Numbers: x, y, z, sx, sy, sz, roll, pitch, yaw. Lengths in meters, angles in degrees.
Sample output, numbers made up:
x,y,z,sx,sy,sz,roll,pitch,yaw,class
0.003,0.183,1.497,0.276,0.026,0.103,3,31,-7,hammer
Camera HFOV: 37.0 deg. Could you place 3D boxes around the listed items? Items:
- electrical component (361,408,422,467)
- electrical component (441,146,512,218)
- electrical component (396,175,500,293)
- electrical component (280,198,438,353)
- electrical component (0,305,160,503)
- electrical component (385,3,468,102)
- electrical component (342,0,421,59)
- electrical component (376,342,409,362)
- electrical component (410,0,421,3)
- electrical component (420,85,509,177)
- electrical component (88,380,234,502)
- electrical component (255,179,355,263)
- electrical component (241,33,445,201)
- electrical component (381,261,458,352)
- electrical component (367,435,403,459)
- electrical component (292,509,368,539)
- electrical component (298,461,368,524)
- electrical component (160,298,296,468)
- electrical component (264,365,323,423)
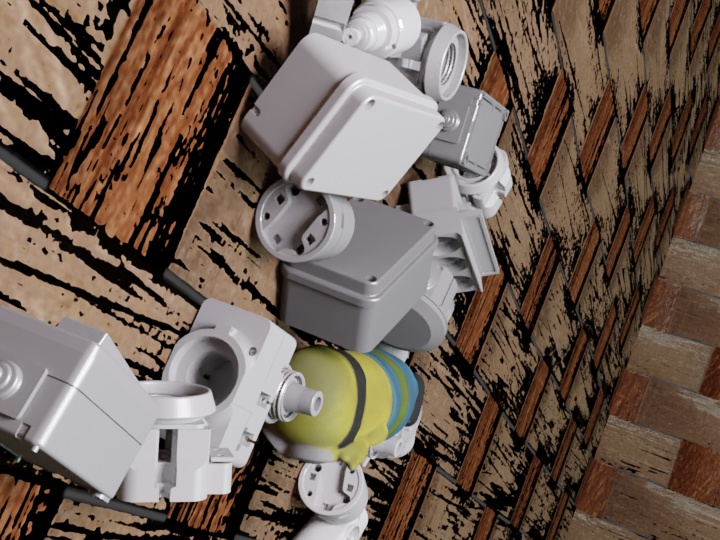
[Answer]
x,y,z,sx,sy,sz,roll,pitch,yaw,class
0.021,0.146,0.990,0.079,0.044,0.077,-53,152,-39,electrical component
0.106,-0.087,0.994,0.078,0.058,0.057,-58,156,-13,electrical component
0.074,-0.029,0.945,0.121,0.079,0.063,59,24,-62,electrical component
0.000,0.000,0.779,0.113,0.078,0.057,-43,147,-51,electrical component
-0.143,0.057,0.499,0.061,0.062,0.096,-63,157,-21,electrical component
0.043,-0.155,0.788,0.058,0.057,0.078,-44,145,-50,electrical component
0.011,-0.162,0.727,0.078,0.040,0.040,-35,138,-57,electrical component
0.027,0.063,0.948,0.040,0.040,0.046,-57,161,-33,electrical component
0.037,-0.220,0.753,0.061,0.035,0.035,-71,159,-10,electrical component
0.075,-0.119,0.889,0.096,0.061,0.061,8,100,-68,electrical component
-0.110,0.094,0.601,0.058,0.078,0.057,-163,-103,-73,electrical component
-0.034,-0.032,0.704,0.047,0.055,0.055,3,104,-71,electrical component
-0.007,-0.090,0.666,0.078,0.057,0.113,-50,157,19,electrical component
0.039,0.027,0.894,0.080,0.080,0.051,83,27,-48,electrical component
0.006,0.143,0.927,0.048,0.062,0.048,-50,149,-44,electrical component
-0.031,0.249,0.947,0.077,0.044,0.079,-41,144,-53,electrical component
-0.021,0.185,0.909,0.055,0.055,0.047,-64,161,-20,electrical component
-0.085,0.069,0.663,0.089,0.050,0.055,-67,158,-10,electrical component
-0.056,0.083,0.727,0.043,0.062,0.043,-42,139,-53,electrical component
